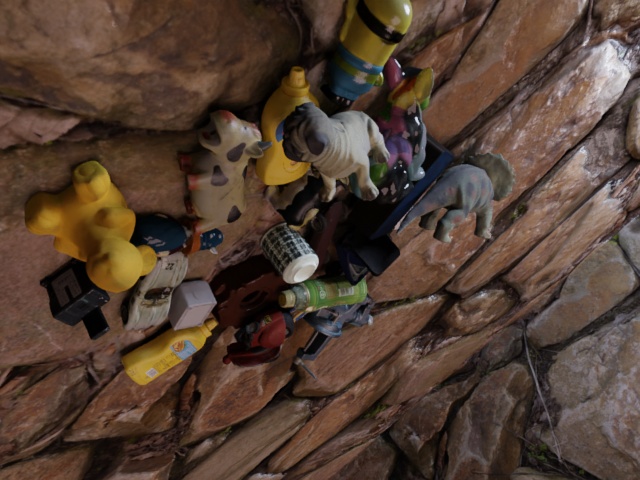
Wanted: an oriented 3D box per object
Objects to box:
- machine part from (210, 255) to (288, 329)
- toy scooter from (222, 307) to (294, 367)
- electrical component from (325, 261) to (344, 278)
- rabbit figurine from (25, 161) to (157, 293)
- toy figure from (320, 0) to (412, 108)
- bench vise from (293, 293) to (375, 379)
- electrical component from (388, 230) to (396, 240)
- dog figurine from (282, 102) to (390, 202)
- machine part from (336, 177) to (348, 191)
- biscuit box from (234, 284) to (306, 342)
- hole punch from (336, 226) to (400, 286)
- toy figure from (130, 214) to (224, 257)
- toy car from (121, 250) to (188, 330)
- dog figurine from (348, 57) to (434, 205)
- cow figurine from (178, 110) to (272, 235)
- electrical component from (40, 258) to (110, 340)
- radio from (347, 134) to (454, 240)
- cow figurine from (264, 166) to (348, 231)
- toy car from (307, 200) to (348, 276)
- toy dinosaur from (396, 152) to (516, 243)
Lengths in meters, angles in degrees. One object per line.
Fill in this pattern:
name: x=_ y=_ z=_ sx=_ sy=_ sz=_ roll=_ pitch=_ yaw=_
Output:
machine part: x=-0.146 y=0.111 z=1.107 sx=0.179 sy=0.056 sz=0.179 roll=-27 pitch=149 yaw=-19
toy scooter: x=-0.136 y=0.216 z=1.140 sx=0.135 sy=0.075 sz=0.183 roll=-8 pitch=140 yaw=-30
electrical component: x=0.051 y=0.080 z=1.278 sx=0.102 sy=0.045 sz=0.078 roll=-5 pitch=135 yaw=-41
rabbit figurine: x=-0.291 y=0.010 z=0.715 sx=0.122 sy=0.173 sz=0.162 roll=-34 pitch=145 yaw=-14
toy figure: x=0.069 y=-0.277 z=0.785 sx=0.082 sy=0.089 sz=0.180 roll=-11 pitch=138 yaw=-49
bench vise: x=0.021 y=0.214 z=1.333 sx=0.223 sy=0.129 sz=0.240 roll=21 pitch=106 yaw=-50
electrical component: x=0.146 y=-0.015 z=1.272 sx=0.094 sy=0.021 sz=0.063 roll=-5 pitch=137 yaw=-43
dog figurine: x=0.021 y=-0.163 z=0.796 sx=0.121 sy=0.172 sz=0.190 roll=-10 pitch=149 yaw=20
machine part: x=0.013 y=-0.099 z=1.014 sx=0.139 sy=0.039 sz=0.084 roll=-41 pitch=157 yaw=1
biscuit box: x=-0.103 y=0.182 z=1.237 sx=0.202 sy=0.063 sz=0.059 roll=-45 pitch=147 yaw=10
hole punch: x=0.094 y=0.026 z=1.179 sx=0.142 sy=0.116 sz=0.092 roll=-37 pitch=179 yaw=-38
toy figure: x=-0.228 y=-0.008 z=0.864 sx=0.154 sy=0.058 sz=0.064 roll=4 pitch=107 yaw=-44
toy car: x=-0.288 y=0.089 z=0.932 sx=0.073 sy=0.056 sz=0.201 roll=-4 pitch=135 yaw=-43
dog figurine: x=0.127 y=-0.191 z=0.917 sx=0.191 sy=0.109 sz=0.219 roll=-43 pitch=147 yaw=-41
cow figurine: x=-0.143 y=-0.104 z=0.803 sx=0.127 sy=0.086 sz=0.194 roll=-16 pitch=141 yaw=-22
electrical component: x=-0.360 y=0.092 z=0.804 sx=0.075 sy=0.119 sz=0.047 roll=-34 pitch=149 yaw=-2
radio: x=0.167 y=-0.110 z=1.092 sx=0.229 sy=0.073 sz=0.131 roll=-51 pitch=165 yaw=22
cow figurine: x=-0.008 y=-0.097 z=0.936 sx=0.167 sy=0.098 sz=0.068 roll=-42 pitch=142 yaw=8
toy car: x=-0.002 y=-0.003 z=1.106 sx=0.089 sy=0.053 sz=0.202 roll=-32 pitch=151 yaw=-41
toy dinosaur: x=0.304 y=-0.101 z=1.155 sx=0.404 sy=0.131 sz=0.192 roll=-8 pitch=114 yaw=-54
